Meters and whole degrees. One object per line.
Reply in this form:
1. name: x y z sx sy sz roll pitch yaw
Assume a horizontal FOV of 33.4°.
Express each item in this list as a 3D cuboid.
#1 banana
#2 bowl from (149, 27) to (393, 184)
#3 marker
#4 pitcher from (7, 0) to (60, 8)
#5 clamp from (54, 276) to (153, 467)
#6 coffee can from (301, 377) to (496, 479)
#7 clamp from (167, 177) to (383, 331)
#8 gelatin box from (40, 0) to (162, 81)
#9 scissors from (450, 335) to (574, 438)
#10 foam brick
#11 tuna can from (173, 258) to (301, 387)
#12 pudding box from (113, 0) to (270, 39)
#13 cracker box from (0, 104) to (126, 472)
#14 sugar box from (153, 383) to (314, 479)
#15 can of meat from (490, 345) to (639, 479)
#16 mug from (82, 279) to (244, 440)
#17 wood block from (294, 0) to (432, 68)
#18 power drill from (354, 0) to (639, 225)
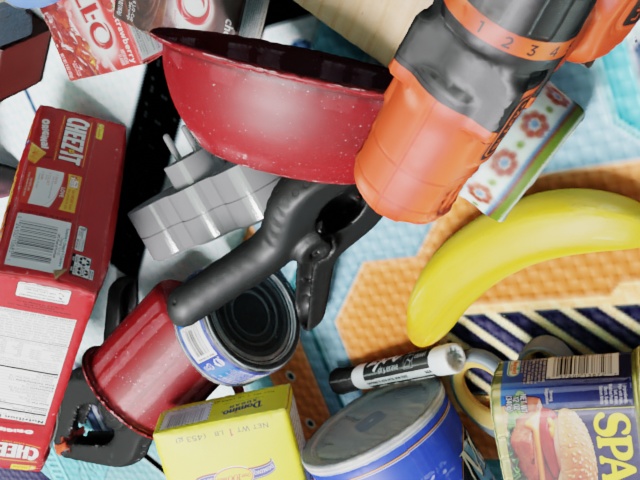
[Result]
1. banana: 0.110 0.013 0.605 0.198 0.037 0.069 -23 102 43
2. bowl: -0.013 -0.068 0.555 0.162 0.161 0.055 20 106 26
3. marker: 0.047 0.086 0.699 0.121 0.020 0.020 -21 103 50
4. pitcher: -0.108 -0.207 0.506 0.243 0.149 0.145 43 132 46
5. clamp: -0.164 0.125 0.877 0.210 0.036 0.164 -26 98 39
6. coffee can: 0.066 0.173 0.690 0.103 0.102 0.140 -22 102 42
7. clamp: -0.004 0.001 0.658 0.172 0.120 0.039 -44 60 25
8. gelatin box: -0.149 -0.154 0.698 0.073 0.030 0.089 -4 114 38
9. scissors: 0.132 0.146 0.684 0.096 0.016 0.202 11 122 30
10. foam brick: -0.238 -0.143 0.756 0.078 0.052 0.051 36 132 12
11. tuna can: -0.055 0.053 0.718 0.034 0.086 0.086 -29 97 42
12. pudding box: -0.070 -0.166 0.626 0.090 0.039 0.114 30 130 18
13. cracker box: -0.199 0.039 0.762 0.072 0.164 0.214 13 133 -15
14. sugar box: -0.045 0.191 0.726 0.093 0.048 0.176 -12 105 7
15. can of meat: 0.147 0.114 0.609 0.084 0.057 0.102 -6 114 18
16. mug: -0.100 0.091 0.757 0.081 0.093 0.117 -47 74 12
17. wood block: 0.071 -0.184 0.475 0.090 0.090 0.206 38 133 12
18. power drill: 0.099 -0.107 0.436 0.057 0.187 0.185 41 135 10
